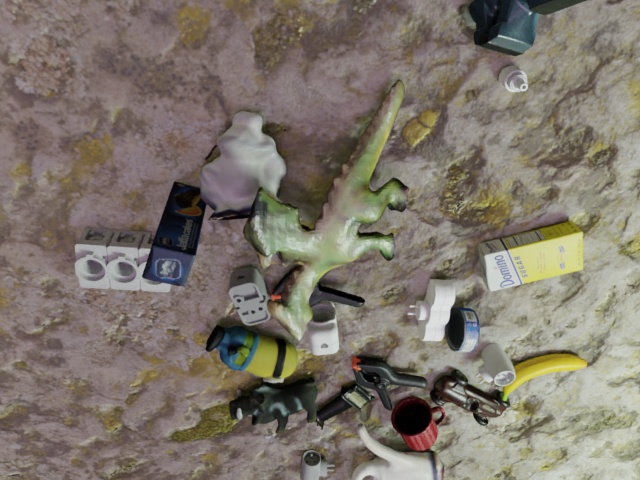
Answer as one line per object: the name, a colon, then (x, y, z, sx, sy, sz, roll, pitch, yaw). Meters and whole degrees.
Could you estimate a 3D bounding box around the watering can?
watering can: (0.184, 0.544, 1.212, 0.224, 0.106, 0.340, -6, 123, -2)

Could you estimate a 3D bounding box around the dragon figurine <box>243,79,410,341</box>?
dragon figurine: (0.002, -0.039, 0.773, 0.244, 0.123, 0.404, -9, 116, -38)

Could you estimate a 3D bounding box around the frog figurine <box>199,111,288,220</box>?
frog figurine: (-0.122, -0.114, 0.801, 0.137, 0.122, 0.160, -9, 87, 10)
